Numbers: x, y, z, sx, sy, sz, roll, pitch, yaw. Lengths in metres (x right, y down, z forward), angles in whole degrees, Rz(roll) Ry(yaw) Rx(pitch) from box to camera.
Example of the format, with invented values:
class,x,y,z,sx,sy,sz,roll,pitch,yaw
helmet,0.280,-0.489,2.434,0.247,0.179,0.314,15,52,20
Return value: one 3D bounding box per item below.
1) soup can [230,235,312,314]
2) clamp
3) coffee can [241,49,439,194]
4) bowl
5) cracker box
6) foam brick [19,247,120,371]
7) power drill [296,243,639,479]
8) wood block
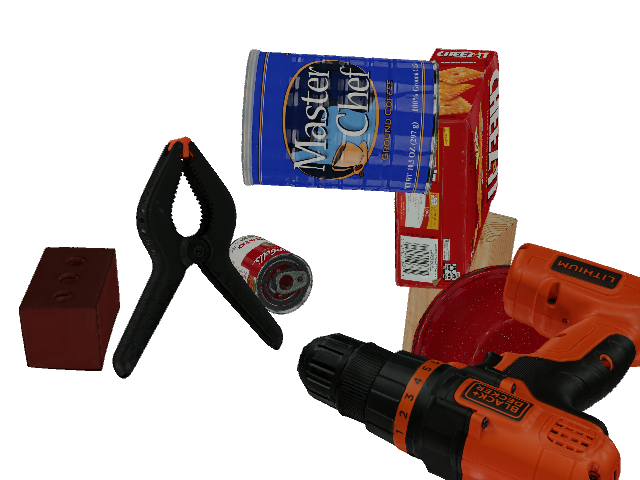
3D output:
class,x,y,z,sx,sy,sz,roll,pitch,yaw
soup can,-0.061,0.037,1.190,0.068,0.068,0.102,0,12,-27
clamp,-0.107,0.014,0.956,0.164,0.210,0.036,1,-1,-33
coffee can,0.014,-0.089,0.809,0.140,0.103,0.103,3,0,0
bowl,0.160,0.103,0.890,0.162,0.162,0.055,0,6,-10
cracker box,0.124,-0.074,1.008,0.072,0.164,0.213,5,27,15
foam brick,-0.172,0.046,0.741,0.053,0.051,0.078,1,31,-1
power drill,0.105,0.068,0.616,0.185,0.057,0.187,22,36,28
wood block,0.156,0.072,1.218,0.090,0.206,0.090,16,25,25
